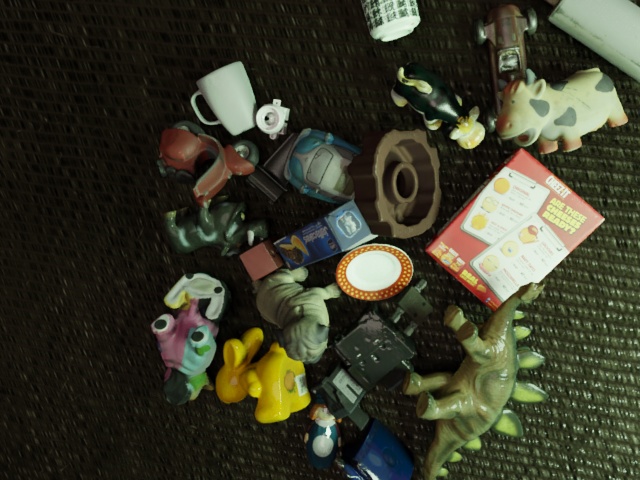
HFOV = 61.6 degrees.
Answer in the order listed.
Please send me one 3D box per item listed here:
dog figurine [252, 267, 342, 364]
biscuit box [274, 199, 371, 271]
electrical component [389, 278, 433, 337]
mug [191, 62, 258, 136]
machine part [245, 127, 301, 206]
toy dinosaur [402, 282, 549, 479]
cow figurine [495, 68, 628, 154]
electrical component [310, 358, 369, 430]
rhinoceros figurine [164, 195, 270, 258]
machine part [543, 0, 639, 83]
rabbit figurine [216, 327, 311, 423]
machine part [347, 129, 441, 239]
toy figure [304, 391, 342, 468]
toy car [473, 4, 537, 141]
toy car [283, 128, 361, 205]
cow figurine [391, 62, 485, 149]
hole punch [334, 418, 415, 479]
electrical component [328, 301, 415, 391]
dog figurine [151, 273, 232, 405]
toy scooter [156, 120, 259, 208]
[{"bbox_3d":[-0.057,0.120,0.883,0.172,0.190,0.121,7,101,12],"label":"dog figurine"},{"bbox_3d":[-0.002,-0.003,0.853,0.063,0.203,0.059,-30,92,-28],"label":"biscuit box"},{"bbox_3d":[0.160,0.112,0.908,0.063,0.021,0.094,44,73,-13],"label":"electrical component"},{"bbox_3d":[-0.157,-0.227,0.903,0.110,0.081,0.107,-26,102,8],"label":"mug"},{"bbox_3d":[-0.064,-0.132,0.922,0.084,0.039,0.139,46,106,7],"label":"machine part"},{"bbox_3d":[0.242,0.257,0.867,0.198,0.105,0.470,18,117,-12],"label":"toy dinosaur"},{"bbox_3d":[0.333,-0.190,0.763,0.195,0.085,0.127,-24,100,-18],"label":"cow figurine"},{"bbox_3d":[0.047,0.276,0.942,0.119,0.075,0.047,49,134,5],"label":"electrical component"},{"bbox_3d":[-0.183,-0.020,0.946,0.190,0.073,0.112,-8,96,13],"label":"rhinoceros figurine"},{"bbox_3d":[0.420,-0.305,0.771,0.243,0.079,0.079,36,104,5],"label":"machine part"},{"bbox_3d":[-0.123,0.246,0.961,0.173,0.122,0.162,-15,93,32],"label":"rabbit figurine"},{"bbox_3d":[0.119,-0.087,0.829,0.056,0.179,0.179,2,102,47],"label":"machine part"},{"bbox_3d":[0.010,0.334,0.976,0.064,0.058,0.154,1,100,-28],"label":"toy figure"},{"bbox_3d":[0.289,-0.255,0.821,0.089,0.053,0.202,-6,97,9],"label":"toy car"},{"bbox_3d":[0.027,-0.103,0.857,0.161,0.103,0.109,24,104,-16],"label":"toy car"},{"bbox_3d":[0.187,-0.207,0.826,0.167,0.098,0.068,38,98,4],"label":"cow figurine"},{"bbox_3d":[0.102,0.390,0.938,0.092,0.116,0.142,-43,89,7],"label":"hole punch"},{"bbox_3d":[0.098,0.191,0.931,0.134,0.058,0.115,46,107,2],"label":"electrical component"},{"bbox_3d":[-0.230,0.190,0.982,0.109,0.191,0.219,14,136,6],"label":"dog figurine"},{"bbox_3d":[-0.203,-0.123,0.902,0.184,0.075,0.135,18,68,15],"label":"toy scooter"}]
